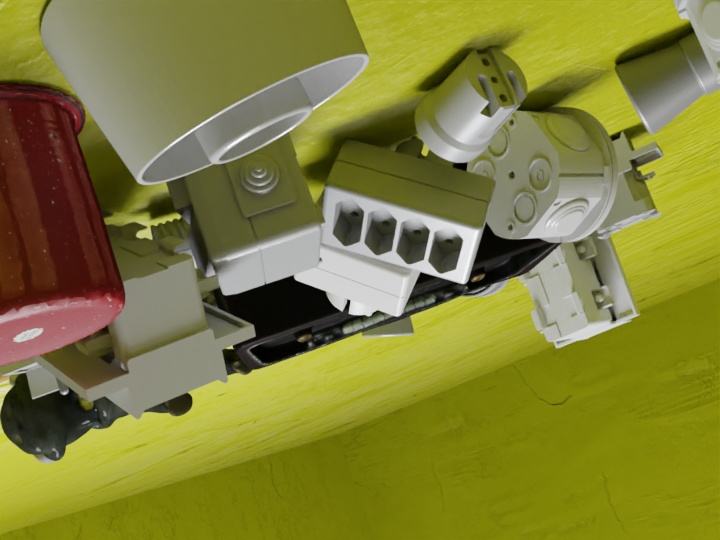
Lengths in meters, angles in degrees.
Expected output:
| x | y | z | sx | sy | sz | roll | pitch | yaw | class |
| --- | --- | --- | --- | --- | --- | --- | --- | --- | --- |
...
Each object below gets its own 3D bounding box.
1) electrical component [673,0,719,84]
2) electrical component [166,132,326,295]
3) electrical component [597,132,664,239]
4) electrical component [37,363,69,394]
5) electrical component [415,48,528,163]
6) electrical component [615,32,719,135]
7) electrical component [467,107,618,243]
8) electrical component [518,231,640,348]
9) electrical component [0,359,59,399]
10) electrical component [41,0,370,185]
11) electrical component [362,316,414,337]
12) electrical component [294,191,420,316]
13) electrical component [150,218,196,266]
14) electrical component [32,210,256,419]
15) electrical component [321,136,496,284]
| x | y | z | sx | sy | sz | roll | pitch | yaw | class |
| --- | --- | --- | --- | --- | --- | --- | --- | --- | --- |
| 0.192 | -0.126 | 0.502 | 0.080 | 0.051 | 0.080 | -19 | 169 | -4 | electrical component |
| -0.055 | -0.031 | 0.505 | 0.061 | 0.061 | 0.096 | -19 | 169 | -7 | electrical component |
| 0.186 | -0.060 | 0.786 | 0.081 | 0.063 | 0.042 | -24 | 170 | 20 | electrical component |
| -0.159 | 0.028 | 0.575 | 0.083 | 0.075 | 0.047 | -14 | 169 | -27 | electrical component |
| 0.054 | -0.080 | 0.520 | 0.040 | 0.040 | 0.046 | -13 | 161 | -32 | electrical component |
| 0.180 | -0.109 | 0.594 | 0.065 | 0.044 | 0.044 | -28 | 167 | 19 | electrical component |
| 0.106 | -0.055 | 0.628 | 0.051 | 0.080 | 0.080 | -4 | 162 | -38 | electrical component |
| 0.158 | -0.007 | 0.844 | 0.063 | 0.121 | 0.079 | -4 | 162 | -46 | electrical component |
| -0.170 | 0.038 | 0.636 | 0.042 | 0.063 | 0.081 | -21 | 171 | 31 | electrical component |
| -0.049 | -0.073 | 0.366 | 0.099 | 0.064 | 0.099 | -29 | 180 | 0 | electrical component |
| 0.022 | 0.023 | 0.900 | 0.044 | 0.065 | 0.044 | -3 | 178 | 0 | electrical component |
| 0.000 | 0.000 | 0.622 | 0.066 | 0.047 | 0.076 | 20 | 142 | 9 | electrical component |
| -0.079 | -0.018 | 0.576 | 0.081 | 0.043 | 0.043 | -17 | 169 | -13 | electrical component |
| -0.115 | 0.015 | 0.495 | 0.079 | 0.063 | 0.121 | -21 | -158 | -30 | electrical component |
| 0.030 | -0.044 | 0.580 | 0.083 | 0.075 | 0.047 | 16 | 141 | 6 | electrical component |
